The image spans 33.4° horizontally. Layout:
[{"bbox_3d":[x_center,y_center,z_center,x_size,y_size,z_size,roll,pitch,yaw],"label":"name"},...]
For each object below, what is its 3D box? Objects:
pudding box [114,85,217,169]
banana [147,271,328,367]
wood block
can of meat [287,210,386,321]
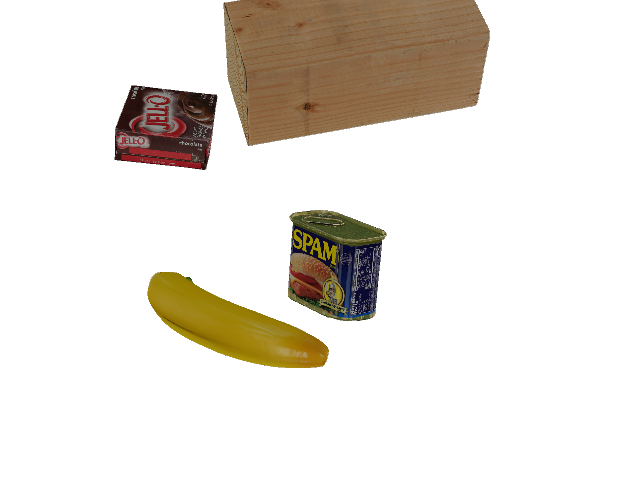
[{"bbox_3d":[-0.151,-0.113,1.056,0.090,0.039,0.113,7,28,-5],"label":"pudding box"},{"bbox_3d":[-0.077,0.055,0.800,0.069,0.037,0.198,-11,22,-36],"label":"banana"},{"bbox_3d":[0.028,-0.158,0.913,0.206,0.090,0.091,-11,-36,-10],"label":"wood block"},{"bbox_3d":[0.013,0.024,1.031,0.057,0.084,0.102,-9,21,-37],"label":"can of meat"}]
